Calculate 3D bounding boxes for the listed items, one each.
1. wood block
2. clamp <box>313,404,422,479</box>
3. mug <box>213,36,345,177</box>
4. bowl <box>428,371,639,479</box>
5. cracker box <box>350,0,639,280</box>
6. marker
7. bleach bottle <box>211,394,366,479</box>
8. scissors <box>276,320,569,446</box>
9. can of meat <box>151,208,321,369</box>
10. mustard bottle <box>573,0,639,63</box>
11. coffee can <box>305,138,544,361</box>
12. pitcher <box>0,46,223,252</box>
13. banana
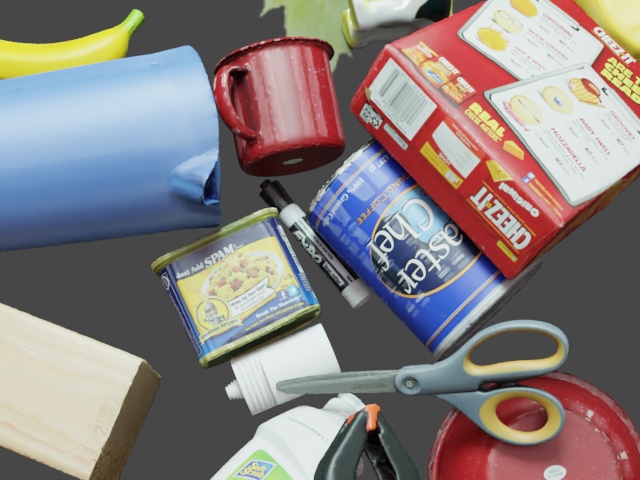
[{"bbox_3d":[-0.228,0.095,0.753,0.206,0.091,0.090,20,75,7],"label":"wood block"},{"bbox_3d":[0.025,0.192,0.682,0.120,0.039,0.171,4,62,-35],"label":"clamp"},{"bbox_3d":[-0.034,-0.097,0.792,0.093,0.117,0.081,-18,77,33],"label":"mug"},{"bbox_3d":[0.158,0.166,0.742,0.162,0.055,0.162,0,74,1],"label":"bowl"},{"bbox_3d":[0.147,-0.088,0.754,0.164,0.072,0.213,47,46,12],"label":"cracker box"},{"bbox_3d":[-0.005,0.001,0.810,0.020,0.020,0.121,-38,77,-9],"label":"marker"},{"bbox_3d":[-0.042,0.200,0.702,0.103,0.068,0.250,29,55,22],"label":"bleach bottle"},{"bbox_3d":[0.076,0.110,0.721,0.202,0.016,0.096,-20,102,21],"label":"scissors"},{"bbox_3d":[-0.059,0.037,0.782,0.102,0.057,0.084,-25,77,-5],"label":"can of meat"},{"bbox_3d":[0.209,-0.227,0.847,0.096,0.058,0.192,-43,77,-16],"label":"mustard bottle"},{"bbox_3d":[0.074,0.002,0.764,0.102,0.103,0.140,-42,78,-9],"label":"coffee can"},{"bbox_3d":[-0.197,-0.060,0.752,0.242,0.149,0.145,-10,80,-17],"label":"pitcher"},{"bbox_3d":[-0.240,-0.149,0.851,0.198,0.037,0.069,1,56,0],"label":"banana"}]
